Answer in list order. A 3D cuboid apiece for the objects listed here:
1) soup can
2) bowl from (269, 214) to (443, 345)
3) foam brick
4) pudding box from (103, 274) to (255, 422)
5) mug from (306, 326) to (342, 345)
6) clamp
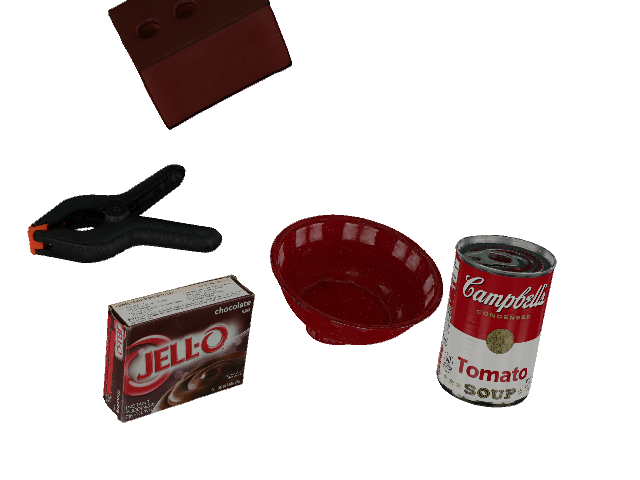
[{"bbox_3d":[0.120,0.055,0.739,0.068,0.102,0.068,6,21,-2],"label":"soup can"},{"bbox_3d":[0.028,0.046,0.983,0.162,0.055,0.162,10,36,-7],"label":"bowl"},{"bbox_3d":[-0.064,-0.108,0.570,0.078,0.053,0.051,-29,-32,-2],"label":"foam brick"},{"bbox_3d":[-0.110,0.082,0.826,0.113,0.090,0.039,-16,40,-36],"label":"pudding box"},{"bbox_3d":[0.032,0.092,1.438,0.117,0.081,0.093,18,27,30],"label":"mug"},{"bbox_3d":[-0.186,-0.024,0.995,0.171,0.039,0.120,-5,36,-16],"label":"clamp"}]
